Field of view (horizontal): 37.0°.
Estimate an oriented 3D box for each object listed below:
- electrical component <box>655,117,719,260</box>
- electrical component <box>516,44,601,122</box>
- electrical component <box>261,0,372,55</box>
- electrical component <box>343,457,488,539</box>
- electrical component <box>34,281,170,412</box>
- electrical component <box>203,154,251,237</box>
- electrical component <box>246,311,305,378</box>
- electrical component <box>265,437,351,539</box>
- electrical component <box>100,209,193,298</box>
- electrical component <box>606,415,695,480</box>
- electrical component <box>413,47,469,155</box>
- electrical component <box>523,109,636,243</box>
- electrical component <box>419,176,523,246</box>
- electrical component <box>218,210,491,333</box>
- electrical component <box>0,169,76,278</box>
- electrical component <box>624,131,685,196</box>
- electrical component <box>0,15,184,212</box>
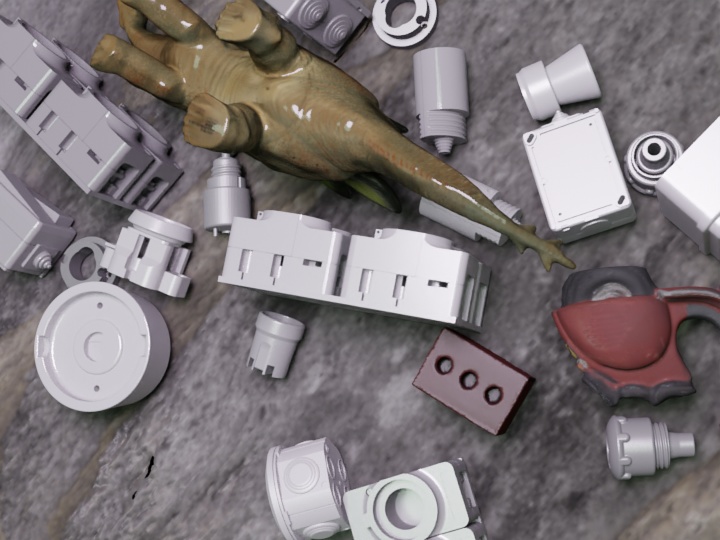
[{"bbox_3d":[0.260,-0.057,0.765,0.078,0.113,0.057,-47,70,7],"label":"electrical component"},{"bbox_3d":[0.155,-0.146,0.843,0.055,0.045,0.045,-21,78,14],"label":"electrical component"},{"bbox_3d":[-0.051,-0.230,0.886,0.100,0.100,0.048,44,101,28],"label":"electrical component"},{"bbox_3d":[0.054,0.229,0.818,0.089,0.062,0.150,-20,78,14],"label":"electrical component"},{"bbox_3d":[-0.214,0.067,0.919,0.108,0.060,0.108,-2,82,16],"label":"electrical component"},{"bbox_3d":[-0.113,-0.066,0.915,0.040,0.040,0.078,-5,82,16],"label":"electrical component"},{"bbox_3d":[-0.071,0.062,0.888,0.040,0.040,0.046,20,96,18],"label":"electrical component"},{"bbox_3d":[-0.040,0.173,0.845,0.051,0.080,0.080,-17,79,8],"label":"electrical component"},{"bbox_3d":[-0.177,-0.017,0.920,0.078,0.058,0.057,21,93,18],"label":"electrical component"},{"bbox_3d":[0.214,0.130,0.793,0.062,0.048,0.048,-4,82,9],"label":"electrical component"},{"bbox_3d":[0.066,-0.134,0.868,0.043,0.043,0.081,-4,83,16],"label":"electrical component"},{"bbox_3d":[0.167,-0.076,0.825,0.062,0.061,0.096,-19,74,15],"label":"electrical component"},{"bbox_3d":[0.093,-0.046,0.850,0.081,0.043,0.043,27,92,18],"label":"electrical component"},{"bbox_3d":[0.000,0.000,0.839,0.186,0.105,0.060,9,86,17],"label":"electrical component"},{"bbox_3d":[-0.301,-0.039,0.957,0.096,0.062,0.061,41,96,17],"label":"electrical component"},{"bbox_3d":[0.221,-0.084,0.806,0.048,0.062,0.048,-2,83,16],"label":"electrical component"},{"bbox_3d":[-0.247,-0.137,0.930,0.186,0.105,0.060,43,96,17],"label":"electrical component"}]
